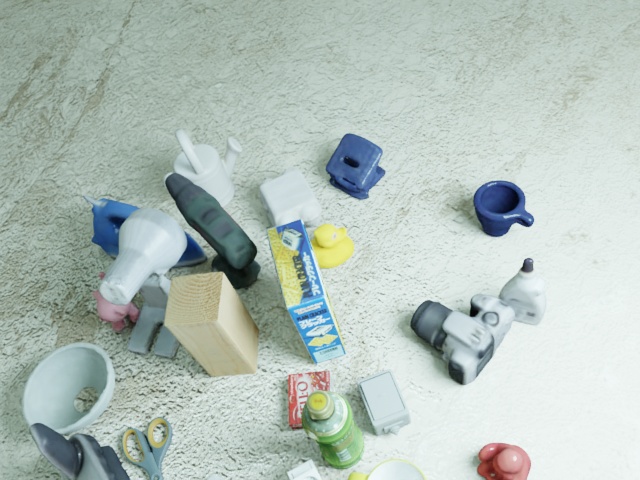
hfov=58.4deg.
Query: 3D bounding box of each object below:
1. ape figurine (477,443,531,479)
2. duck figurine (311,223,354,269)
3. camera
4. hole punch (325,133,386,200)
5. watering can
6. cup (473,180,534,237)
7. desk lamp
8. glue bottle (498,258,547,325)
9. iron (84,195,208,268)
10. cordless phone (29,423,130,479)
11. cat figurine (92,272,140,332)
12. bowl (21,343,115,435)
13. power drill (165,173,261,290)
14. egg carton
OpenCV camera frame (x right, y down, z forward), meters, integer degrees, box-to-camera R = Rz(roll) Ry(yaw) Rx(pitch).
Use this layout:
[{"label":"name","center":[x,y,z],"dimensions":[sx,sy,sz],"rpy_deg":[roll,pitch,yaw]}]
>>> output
[{"label":"ape figurine","center":[0.268,0.322,0.819],"dimensions":[0.076,0.092,0.077],"rpy_deg":[-19,54,-1]},{"label":"duck figurine","center":[0.010,0.004,1.104],"dimensions":[0.104,0.086,0.077],"rpy_deg":[-14,54,3]},{"label":"camera","center":[0.229,0.141,0.949],"dimensions":[0.136,0.101,0.143],"rpy_deg":[32,68,29]},{"label":"hole punch","center":[0.074,-0.155,1.198],"dimensions":[0.108,0.091,0.101],"rpy_deg":[30,67,29]},{"label":"watering can","center":[-0.250,-0.161,1.211],"dimensions":[0.173,0.194,0.100],"rpy_deg":[-43,57,-17]},{"label":"cup","center":[0.340,-0.043,1.057],"dimensions":[0.092,0.095,0.117],"rpy_deg":[-43,57,-17]},{"label":"desk lamp","center":[-0.311,0.078,1.046],"dimensions":[0.117,0.214,0.203],"rpy_deg":[3,56,15]},{"label":"glue bottle","center":[0.330,0.079,0.925],"dimensions":[0.078,0.173,0.037],"rpy_deg":[15,60,22]},{"label":"iron","center":[-0.362,-0.026,1.175],"dimensions":[0.257,0.142,0.119],"rpy_deg":[12,59,21]},{"label":"cordless phone","center":[-0.378,0.360,0.881],"dimensions":[0.094,0.185,0.147],"rpy_deg":[-42,57,-17]},{"label":"cat figurine","center":[-0.396,0.115,1.099],"dimensions":[0.067,0.118,0.127],"rpy_deg":[-28,54,-7]},{"label":"bowl","center":[-0.435,0.273,1.024],"dimensions":[0.167,0.075,0.167],"rpy_deg":[-6,55,9]},{"label":"power drill","center":[-0.192,-0.005,1.080],"dimensions":[0.076,0.209,0.228],"rpy_deg":[-41,57,-16]},{"label":"egg carton","center":[-0.064,-0.079,1.189],"dimensions":[0.107,0.069,0.150],"rpy_deg":[-26,54,-6]}]
